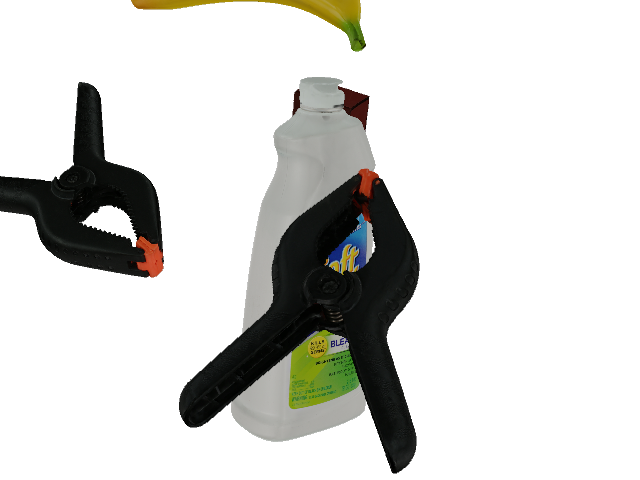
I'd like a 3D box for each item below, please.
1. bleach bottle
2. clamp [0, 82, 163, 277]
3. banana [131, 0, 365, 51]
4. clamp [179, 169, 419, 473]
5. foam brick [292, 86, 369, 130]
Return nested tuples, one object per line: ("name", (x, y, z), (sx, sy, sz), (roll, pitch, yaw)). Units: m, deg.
("bleach bottle", (-0.010, 0.011, 0.761), (0.102, 0.251, 0.068), (-11, 21, -35))
("clamp", (-0.186, -0.044, 0.833), (0.210, 0.036, 0.164), (30, 58, 27))
("banana", (-0.050, -0.195, 0.829), (0.198, 0.069, 0.037), (13, -39, 17))
("clamp", (0.014, 0.040, 0.555), (0.120, 0.171, 0.039), (20, -27, 14))
("foam brick", (0.011, -0.150, 1.261), (0.078, 0.053, 0.051), (20, 33, 23))
